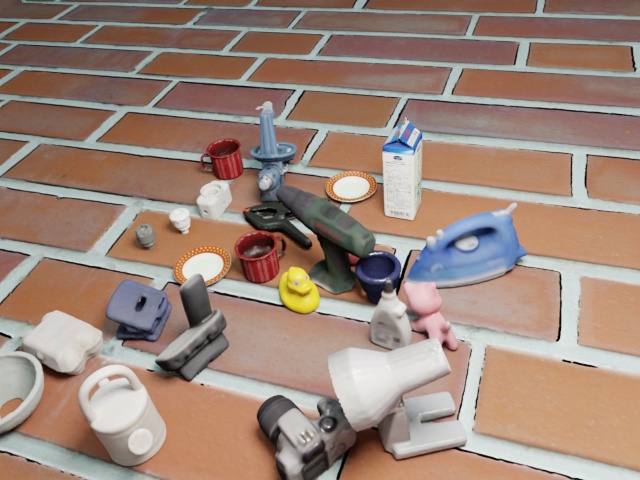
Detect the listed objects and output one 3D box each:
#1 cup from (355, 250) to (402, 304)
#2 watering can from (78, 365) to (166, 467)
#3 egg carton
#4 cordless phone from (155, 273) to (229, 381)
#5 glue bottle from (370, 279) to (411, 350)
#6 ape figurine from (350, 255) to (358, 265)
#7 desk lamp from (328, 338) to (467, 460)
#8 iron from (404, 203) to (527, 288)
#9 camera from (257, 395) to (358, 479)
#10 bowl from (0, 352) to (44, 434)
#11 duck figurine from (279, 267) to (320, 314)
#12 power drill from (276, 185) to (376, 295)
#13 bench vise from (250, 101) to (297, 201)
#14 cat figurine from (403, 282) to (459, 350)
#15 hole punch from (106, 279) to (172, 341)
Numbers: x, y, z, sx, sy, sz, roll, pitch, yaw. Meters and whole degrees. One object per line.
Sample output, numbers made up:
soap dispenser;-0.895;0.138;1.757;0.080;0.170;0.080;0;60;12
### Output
cup;0.114;0.076;1.163;0.092;0.095;0.117;-17;43;-10
watering can;-0.319;0.278;0.927;0.172;0.194;0.101;16;47;24
egg carton;-0.509;0.203;1.131;0.150;0.069;0.107;15;47;23
cordless phone;-0.250;0.155;1.061;0.093;0.185;0.148;22;50;29
glue bottle;0.127;0.133;1.039;0.078;0.173;0.037;16;47;24
ape figurine;0.075;0.003;1.251;0.077;0.092;0.076;23;50;30
desk lamp;0.122;0.241;0.891;0.203;0.214;0.117;-11;42;-4
iron;0.293;0.009;1.176;0.258;0.142;0.118;-17;43;-10
camera;-0.031;0.302;0.930;0.143;0.101;0.136;-31;47;-24
bowl;-0.576;0.290;1.041;0.167;0.075;0.167;-4;42;4
duck figurine;-0.047;0.091;1.176;0.078;0.086;0.104;-29;46;-22
power drill;0.011;0.004;1.171;0.228;0.209;0.076;24;51;30
bench vise;-0.112;-0.217;1.425;0.121;0.220;0.207;-12;42;-5
cat figurine;0.207;0.133;1.069;0.067;0.118;0.127;-20;43;-13
hole punch;-0.365;0.139;1.165;0.101;0.091;0.108;1;43;9
